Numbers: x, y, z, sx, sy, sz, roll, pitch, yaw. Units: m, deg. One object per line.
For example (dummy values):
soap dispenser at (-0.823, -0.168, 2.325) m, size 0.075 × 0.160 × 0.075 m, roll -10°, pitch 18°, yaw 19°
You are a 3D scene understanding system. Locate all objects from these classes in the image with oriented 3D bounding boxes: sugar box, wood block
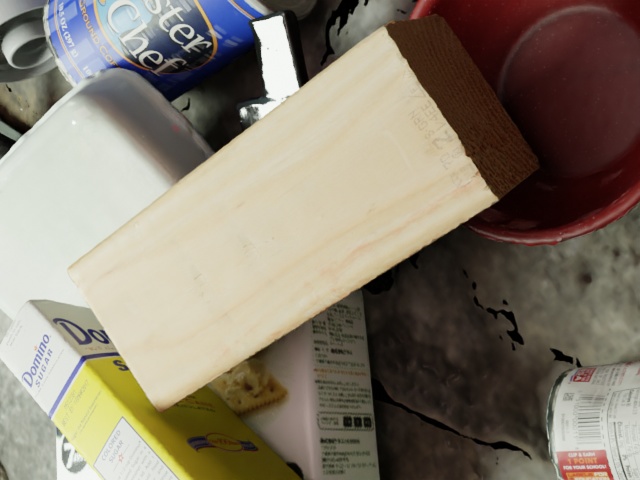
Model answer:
sugar box at (-0.090, 0.098, 0.573) m, size 0.176 × 0.093 × 0.048 m, roll 40°, pitch 102°, yaw 35°
wood block at (-0.010, -0.012, 0.520) m, size 0.206 × 0.090 × 0.090 m, roll -34°, pitch 89°, yaw 27°

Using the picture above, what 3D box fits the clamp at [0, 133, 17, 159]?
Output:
clamp at (-0.250, -0.063, 0.785) m, size 0.210 × 0.036 × 0.165 m, roll 39°, pitch 140°, yaw 20°

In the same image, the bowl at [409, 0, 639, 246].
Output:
bowl at (0.118, -0.078, 0.538) m, size 0.162 × 0.055 × 0.162 m, roll 0°, pitch 89°, yaw 36°

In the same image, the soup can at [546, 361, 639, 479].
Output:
soup can at (0.166, 0.089, 0.494) m, size 0.102 × 0.068 × 0.068 m, roll -10°, pitch 84°, yaw 36°

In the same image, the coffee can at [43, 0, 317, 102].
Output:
coffee can at (-0.086, -0.149, 0.658) m, size 0.141 × 0.102 × 0.103 m, roll -26°, pitch 75°, yaw 33°

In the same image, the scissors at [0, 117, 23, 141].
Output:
scissors at (-0.275, -0.082, 0.848) m, size 0.202 × 0.016 × 0.096 m, roll 47°, pitch 116°, yaw 27°

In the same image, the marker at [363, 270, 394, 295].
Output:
marker at (-0.004, 0.001, 0.649) m, size 0.121 × 0.020 × 0.020 m, roll 30°, pitch 107°, yaw 32°
